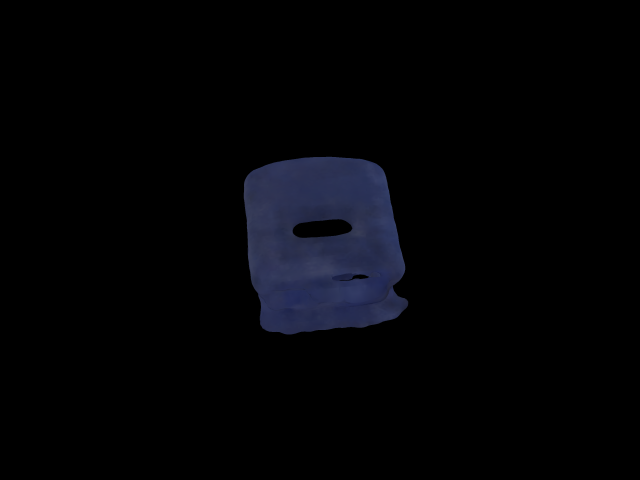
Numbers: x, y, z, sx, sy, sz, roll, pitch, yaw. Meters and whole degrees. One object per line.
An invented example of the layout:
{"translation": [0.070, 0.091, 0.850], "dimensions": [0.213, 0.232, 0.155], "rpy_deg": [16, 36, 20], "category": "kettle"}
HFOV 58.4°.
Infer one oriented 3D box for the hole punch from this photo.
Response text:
{"translation": [0.004, 0.001, 0.400], "dimensions": [0.109, 0.091, 0.101], "rpy_deg": [-5, 36, -7], "category": "hole punch"}
